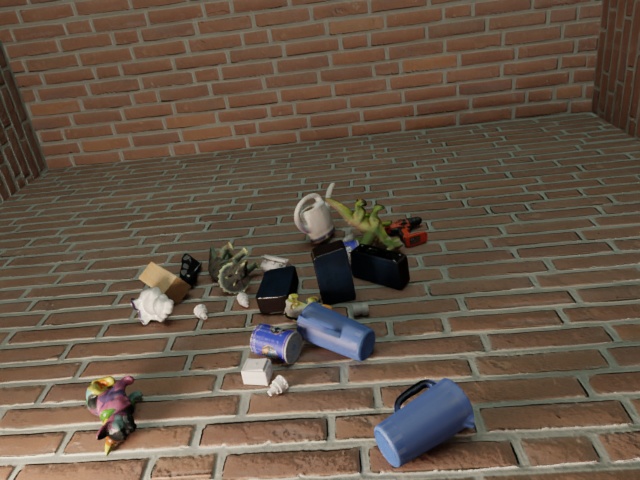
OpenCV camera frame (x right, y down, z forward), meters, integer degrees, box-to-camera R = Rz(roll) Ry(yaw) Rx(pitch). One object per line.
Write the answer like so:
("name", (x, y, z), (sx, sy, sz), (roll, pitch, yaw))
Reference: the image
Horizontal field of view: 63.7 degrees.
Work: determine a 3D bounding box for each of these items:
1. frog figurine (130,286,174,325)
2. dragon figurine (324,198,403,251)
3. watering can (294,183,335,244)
("frog figurine", (-0.610, 0.240, 1.942), (0.158, 0.138, 0.123), (-19, -7, 19))
("dragon figurine", (0.174, -0.045, 2.260), (0.411, 0.248, 0.119), (15, -30, 18))
("watering can", (0.007, -0.120, 2.391), (0.103, 0.222, 0.353), (-10, 20, 41))
